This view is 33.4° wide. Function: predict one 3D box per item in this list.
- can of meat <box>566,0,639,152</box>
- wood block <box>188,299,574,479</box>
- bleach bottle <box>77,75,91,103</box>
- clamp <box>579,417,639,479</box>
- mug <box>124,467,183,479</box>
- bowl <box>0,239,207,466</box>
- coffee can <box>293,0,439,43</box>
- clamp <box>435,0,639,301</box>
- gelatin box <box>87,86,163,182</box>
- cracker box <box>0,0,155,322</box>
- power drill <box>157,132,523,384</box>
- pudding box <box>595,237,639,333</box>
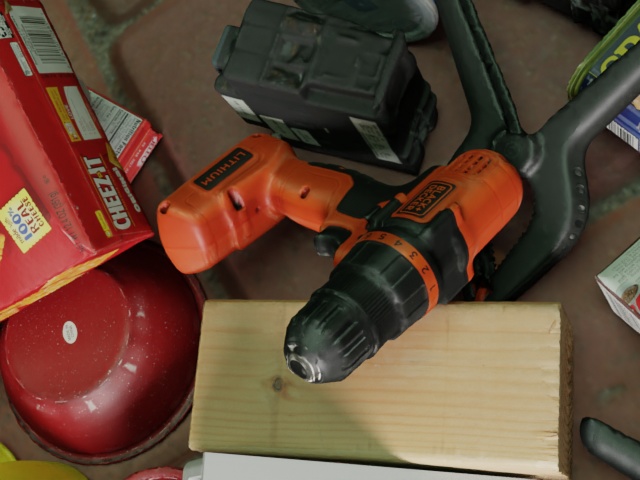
[{"bbox_3d":[0.214,-0.099,0.638,0.084,0.057,0.102,43,90,22],"label":"can of meat"},{"bbox_3d":[0.039,0.086,0.621,0.206,0.090,0.091,0,75,18],"label":"wood block"},{"bbox_3d":[-0.293,-0.086,0.759,0.251,0.068,0.102,10,80,20],"label":"bleach bottle"},{"bbox_3d":[0.237,0.132,0.569,0.120,0.039,0.171,-38,70,0],"label":"clamp"},{"bbox_3d":[-0.089,0.191,0.636,0.117,0.081,0.093,-30,67,8],"label":"mug"},{"bbox_3d":[-0.156,0.067,0.712,0.162,0.055,0.162,-5,73,17],"label":"bowl"},{"bbox_3d":[0.046,-0.216,0.704,0.103,0.102,0.140,13,78,21],"label":"coffee can"},{"bbox_3d":[0.114,-0.060,0.636,0.165,0.036,0.210,26,106,32],"label":"clamp"},{"bbox_3d":[-0.169,-0.069,0.771,0.089,0.030,0.073,30,84,23],"label":"gelatin box"},{"bbox_3d":[-0.230,-0.026,0.661,0.214,0.072,0.164,-27,88,26],"label":"cracker box"},{"bbox_3d":[-0.004,0.001,0.605,0.188,0.057,0.184,15,41,39],"label":"power drill"},{"bbox_3d":[0.219,0.027,0.582,0.090,0.039,0.114,-42,38,1],"label":"pudding box"}]
